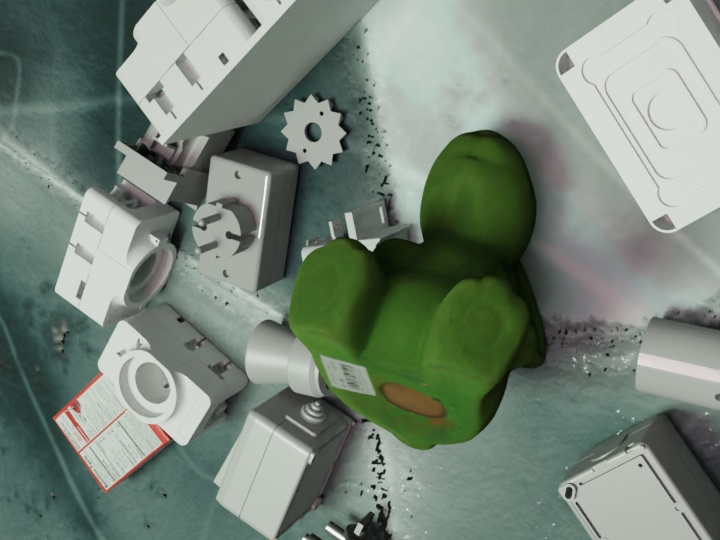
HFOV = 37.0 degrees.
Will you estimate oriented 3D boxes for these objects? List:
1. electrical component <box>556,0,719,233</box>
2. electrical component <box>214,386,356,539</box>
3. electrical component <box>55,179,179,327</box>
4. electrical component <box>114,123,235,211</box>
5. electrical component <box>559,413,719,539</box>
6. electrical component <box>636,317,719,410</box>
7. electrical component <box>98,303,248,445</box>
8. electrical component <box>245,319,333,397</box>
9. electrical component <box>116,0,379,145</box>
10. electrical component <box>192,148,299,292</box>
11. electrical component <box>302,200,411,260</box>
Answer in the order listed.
[{"bbox_3d":[0.166,-0.086,0.561,0.078,0.057,0.113,-33,87,31],"label":"electrical component"},{"bbox_3d":[-0.052,0.123,0.733,0.061,0.062,0.096,31,116,18],"label":"electrical component"},{"bbox_3d":[-0.170,-0.010,0.766,0.056,0.050,0.089,33,117,17],"label":"electrical component"},{"bbox_3d":[-0.118,-0.078,0.706,0.042,0.081,0.063,32,98,16],"label":"electrical component"},{"bbox_3d":[0.172,0.140,0.619,0.062,0.061,0.096,-36,85,31],"label":"electrical component"},{"bbox_3d":[0.198,0.055,0.591,0.081,0.043,0.043,12,109,25],"label":"electrical component"},{"bbox_3d":[-0.137,0.075,0.769,0.089,0.056,0.050,40,119,13],"label":"electrical component"},{"bbox_3d":[-0.042,0.059,0.720,0.055,0.045,0.045,10,108,25],"label":"electrical component"},{"bbox_3d":[-0.048,-0.161,0.626,0.186,0.105,0.060,-40,84,31],"label":"electrical component"},{"bbox_3d":[-0.083,-0.029,0.699,0.047,0.076,0.083,18,112,23],"label":"electrical component"},{"bbox_3d":[0.000,0.000,0.683,0.064,0.042,0.081,-5,101,33],"label":"electrical component"}]
